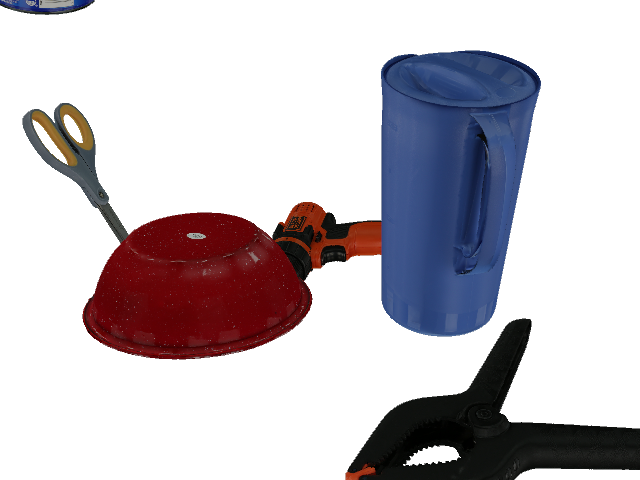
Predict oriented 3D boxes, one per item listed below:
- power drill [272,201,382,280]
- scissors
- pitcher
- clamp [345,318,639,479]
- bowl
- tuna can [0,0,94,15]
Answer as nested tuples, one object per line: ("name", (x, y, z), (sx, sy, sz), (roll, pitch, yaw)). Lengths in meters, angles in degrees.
("power drill", (0.035, 0.015, 1.154), (0.188, 0.057, 0.184), (2, 31, 12))
("scissors", (-0.226, -0.061, 1.094), (0.016, 0.201, 0.096), (-26, 27, 27))
("pitcher", (0.116, -0.034, 0.938), (0.145, 0.243, 0.149), (17, 34, 25))
("clamp", (0.104, 0.119, 0.696), (0.209, 0.036, 0.165), (-14, 32, -18))
("bowl", (-0.087, 0.022, 0.745), (0.162, 0.055, 0.162), (-2, 22, 0))
("tuna can", (-0.207, -0.200, 0.792), (0.086, 0.034, 0.086), (6, 36, -4))
